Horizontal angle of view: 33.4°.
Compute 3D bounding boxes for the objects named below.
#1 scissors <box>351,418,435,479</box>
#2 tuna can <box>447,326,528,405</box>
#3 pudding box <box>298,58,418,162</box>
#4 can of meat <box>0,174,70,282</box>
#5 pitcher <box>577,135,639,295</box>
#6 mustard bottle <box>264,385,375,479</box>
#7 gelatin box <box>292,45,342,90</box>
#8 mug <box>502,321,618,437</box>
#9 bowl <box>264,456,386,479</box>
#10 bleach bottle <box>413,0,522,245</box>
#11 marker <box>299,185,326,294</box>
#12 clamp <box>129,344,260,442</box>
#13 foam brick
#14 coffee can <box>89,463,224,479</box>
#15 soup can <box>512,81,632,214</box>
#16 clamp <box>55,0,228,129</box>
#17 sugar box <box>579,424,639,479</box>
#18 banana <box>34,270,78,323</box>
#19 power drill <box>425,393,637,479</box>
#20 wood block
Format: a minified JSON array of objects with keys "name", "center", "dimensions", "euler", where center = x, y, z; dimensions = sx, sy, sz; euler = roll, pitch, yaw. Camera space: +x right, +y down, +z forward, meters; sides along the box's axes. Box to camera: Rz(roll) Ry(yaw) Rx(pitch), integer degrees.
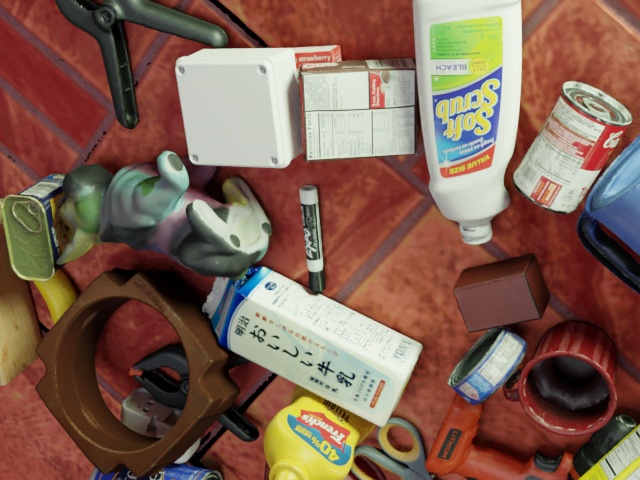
[{"name":"scissors","center":[0.132,0.263,1.189],"dimensions":[0.202,0.016,0.096],"euler":[19,107,3]},{"name":"tuna can","center":[0.169,0.124,1.073],"dimensions":[0.034,0.086,0.086],"euler":[41,121,0]},{"name":"pudding box","center":[0.037,-0.124,1.022],"dimensions":[0.113,0.039,0.090],"euler":[-3,114,-1]},{"name":"can of meat","center":[-0.307,-0.016,1.207],"dimensions":[0.057,0.083,0.102],"euler":[5,114,21]},{"name":"pitcher","center":[0.353,0.010,0.930],"dimensions":[0.243,0.149,0.145],"euler":[43,90,-4]},{"name":"mustard bottle","center":[-0.007,0.211,1.122],"dimensions":[0.096,0.191,0.058],"euler":[40,121,1]},{"name":"gelatin box","center":[-0.020,-0.153,1.059],"dimensions":[0.089,0.030,0.073],"euler":[1,113,22]},{"name":"mug","center":[0.237,0.135,1.052],"dimensions":[0.117,0.081,0.093],"euler":[-18,105,27]},{"name":"bowl","center":[-0.001,0.307,1.242],"dimensions":[0.162,0.055,0.162],"euler":[8,115,18]},{"name":"bleach bottle","center":[0.145,-0.114,0.991],"dimensions":[0.103,0.068,0.251],"euler":[-2,116,14]},{"name":"marker","center":[-0.007,0.001,1.129],"dimensions":[0.020,0.020,0.121],"euler":[4,114,21]},{"name":"clamp","center":[-0.140,0.157,1.243],"dimensions":[0.171,0.039,0.120],"euler":[18,106,14]},{"name":"foam brick","center":[0.179,0.053,1.056],"dimensions":[0.078,0.053,0.051],"euler":[-14,106,27]},{"name":"coffee can","center":[-0.200,0.319,1.302],"dimensions":[0.140,0.102,0.103],"euler":[7,115,19]},{"name":"soup can","center":[0.226,-0.083,0.968],"dimensions":[0.068,0.068,0.102],"euler":[30,121,8]},{"name":"clamp","center":[-0.215,-0.225,1.104],"dimensions":[0.210,0.036,0.165],"euler":[44,121,-5]},{"name":"sugar box","center":[0.325,0.233,1.042],"dimensions":[0.093,0.048,0.176],"euler":[38,103,-22]},{"name":"banana","center":[-0.312,0.106,1.294],"dimensions":[0.070,0.037,0.198],"euler":[4,114,39]},{"name":"power drill","center":[0.217,0.224,1.114],"dimensions":[0.188,0.057,0.185],"euler":[26,119,10]},{"name":"wood block","center":[-0.413,0.061,1.282],"dimensions":[0.091,0.090,0.206],"euler":[0,113,23]}]
